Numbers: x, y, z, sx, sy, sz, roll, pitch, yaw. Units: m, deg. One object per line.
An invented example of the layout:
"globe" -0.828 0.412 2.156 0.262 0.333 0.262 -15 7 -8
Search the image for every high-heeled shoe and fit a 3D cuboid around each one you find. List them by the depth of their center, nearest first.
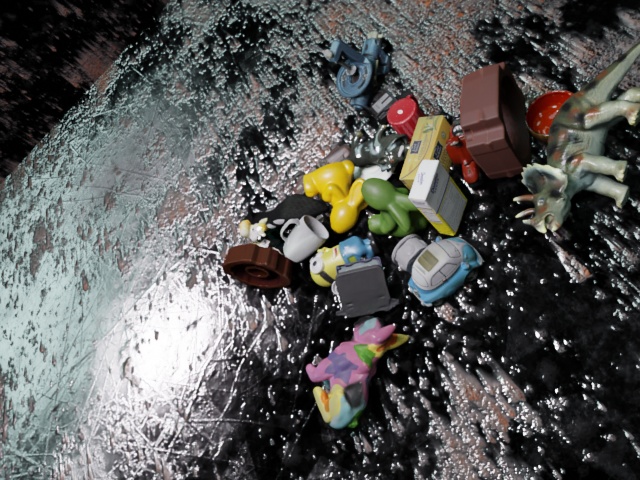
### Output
"high-heeled shoe" -0.096 -0.054 1.485 0.249 0.145 0.086 2 59 8

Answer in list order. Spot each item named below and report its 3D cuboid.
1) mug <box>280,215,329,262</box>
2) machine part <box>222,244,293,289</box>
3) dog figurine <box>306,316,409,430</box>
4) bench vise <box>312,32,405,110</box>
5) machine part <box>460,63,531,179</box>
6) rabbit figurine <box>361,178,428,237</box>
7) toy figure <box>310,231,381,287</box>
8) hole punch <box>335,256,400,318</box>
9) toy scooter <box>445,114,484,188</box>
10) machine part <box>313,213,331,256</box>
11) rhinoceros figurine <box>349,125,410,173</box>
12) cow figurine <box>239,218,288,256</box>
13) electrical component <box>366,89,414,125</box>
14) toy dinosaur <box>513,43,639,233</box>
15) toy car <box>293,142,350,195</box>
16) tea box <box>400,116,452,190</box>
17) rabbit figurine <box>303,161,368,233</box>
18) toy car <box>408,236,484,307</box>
"mug" -0.050 0.000 1.322 0.107 0.109 0.081 -50 36 23
"machine part" -0.157 0.068 1.372 0.179 0.179 0.056 -10 57 34
"dog figurine" 0.089 0.263 1.109 0.219 0.108 0.192 -36 47 13
"bench vise" 0.099 -0.481 1.456 0.129 0.240 0.223 28 100 40
"machine part" 0.367 -0.245 1.119 0.087 0.200 0.201 -12 59 36
"rabbit figurine" 0.158 -0.070 1.202 0.159 0.170 0.121 33 88 45
"toy figure" 0.058 0.049 1.273 0.180 0.089 0.082 -25 10 14
"hole punch" 0.095 0.102 1.192 0.142 0.115 0.092 -13 18 3
"toy scooter" 0.319 -0.215 1.186 0.075 0.135 0.184 -17 55 32
"machine part" -0.003 -0.004 1.382 0.084 0.039 0.139 -26 50 18
"rhinoceros figurine" 0.155 -0.220 1.329 0.191 0.073 0.112 1 65 38
"cow figurine" -0.128 -0.002 1.388 0.098 0.167 0.068 -20 49 30
"electrical component" 0.191 -0.363 1.434 0.119 0.047 0.075 -39 48 15
"toy dinosaur" 0.492 -0.192 1.006 0.192 0.131 0.404 15 87 35
"toy car" 0.003 -0.191 1.478 0.202 0.053 0.089 -35 51 16
"tea box" 0.256 -0.191 1.248 0.068 0.098 0.169 7 71 40
"rabbit figurine" 0.059 -0.104 1.361 0.162 0.121 0.173 -18 69 19
"toy car" 0.245 0.054 1.110 0.161 0.102 0.109 -43 46 8
